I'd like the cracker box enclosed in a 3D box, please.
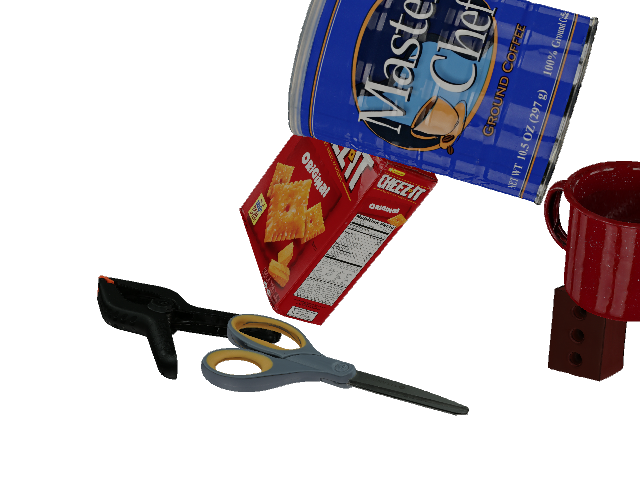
[{"bbox_3d":[0.009,-0.046,1.097,0.072,0.214,0.164,16,36,-33],"label":"cracker box"}]

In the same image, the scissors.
[{"bbox_3d":[-0.003,0.102,0.768,0.202,0.016,0.096,23,36,36],"label":"scissors"}]

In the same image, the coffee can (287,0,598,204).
[{"bbox_3d":[0.065,-0.087,0.573,0.140,0.103,0.102,17,3,8],"label":"coffee can"}]

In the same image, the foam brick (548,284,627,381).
[{"bbox_3d":[0.241,0.079,0.957,0.053,0.078,0.051,12,17,37],"label":"foam brick"}]

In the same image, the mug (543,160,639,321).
[{"bbox_3d":[0.203,-0.002,0.741,0.093,0.081,0.117,-27,39,-34],"label":"mug"}]

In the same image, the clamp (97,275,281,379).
[{"bbox_3d":[-0.168,0.085,1.119,0.210,0.036,0.164,19,20,28],"label":"clamp"}]
